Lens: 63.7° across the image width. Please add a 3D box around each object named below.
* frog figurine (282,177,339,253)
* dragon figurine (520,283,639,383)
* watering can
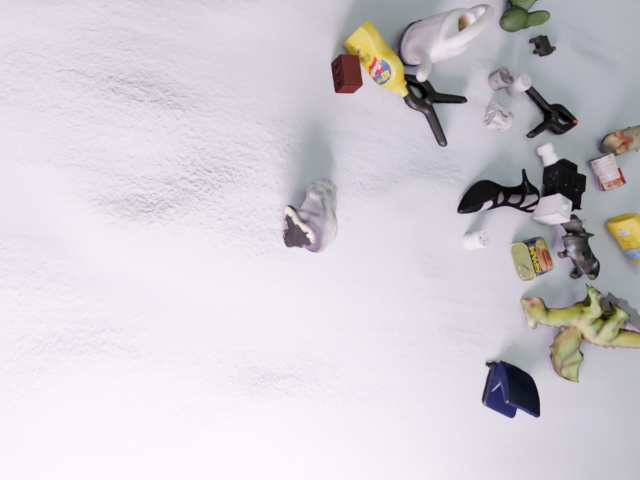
[{"bbox_3d":[0.003,-0.055,1.086,0.123,0.134,0.162,17,44,39],"label":"frog figurine"},{"bbox_3d":[0.697,0.259,1.340,0.409,0.242,0.123,38,4,-6],"label":"dragon figurine"},{"bbox_3d":[0.270,-0.469,1.235,0.353,0.102,0.225,-45,28,-25],"label":"watering can"}]
